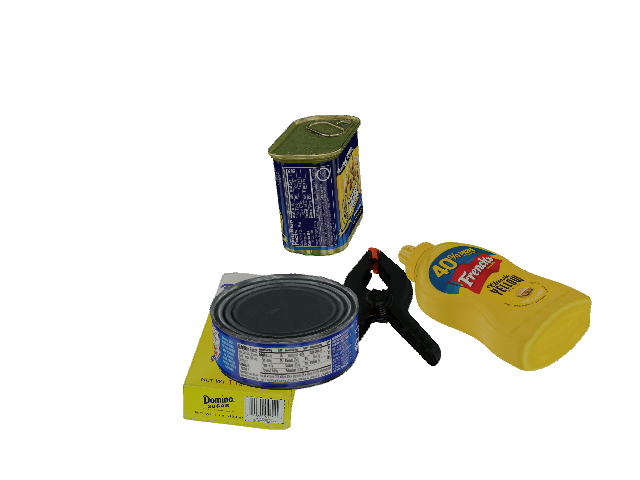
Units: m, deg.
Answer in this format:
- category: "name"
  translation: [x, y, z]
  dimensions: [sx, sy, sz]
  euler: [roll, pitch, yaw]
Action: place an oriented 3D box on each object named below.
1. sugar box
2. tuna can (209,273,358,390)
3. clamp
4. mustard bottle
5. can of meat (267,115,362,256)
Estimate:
- category: "sugar box"
  translation: [-0.061, 0.095, 0.969]
  dimensions: [0.093, 0.048, 0.176]
  euler: [6, 34, 3]
- category: "tuna can"
  translation: [-0.020, 0.052, 0.617]
  dimensions: [0.086, 0.034, 0.086]
  euler: [-2, 23, 1]
- category: "clamp"
  translation: [0.075, 0.078, 1.186]
  dimensions: [0.120, 0.171, 0.039]
  euler: [7, -42, 2]
- category: "mustard bottle"
  translation: [0.145, 0.047, 0.981]
  dimensions: [0.096, 0.058, 0.192]
  euler: [-29, 39, -31]
- category: "can of meat"
  translation: [0.000, -0.045, 0.846]
  dimensions: [0.057, 0.084, 0.102]
  euler: [1, 24, 15]
